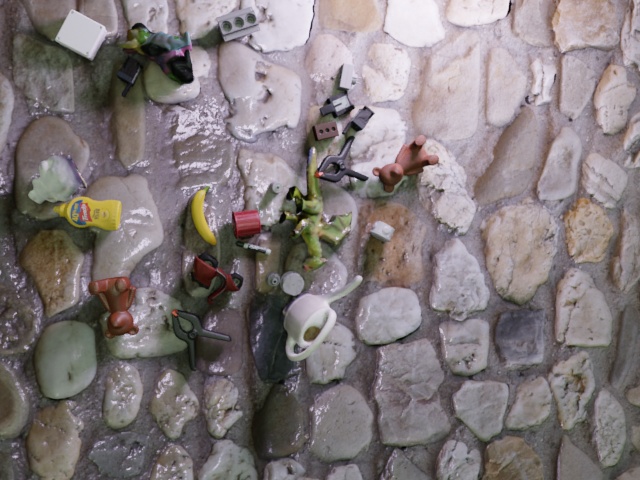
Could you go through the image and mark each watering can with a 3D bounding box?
[{"bbox_3d":[-0.008,0.235,1.698,0.102,0.226,0.349,41,83,-31],"label":"watering can"}]

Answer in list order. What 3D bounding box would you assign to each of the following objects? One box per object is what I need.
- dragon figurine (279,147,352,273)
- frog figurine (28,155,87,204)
[{"bbox_3d":[0.005,-0.089,1.758,0.241,0.122,0.412,22,84,-30],"label":"dragon figurine"},{"bbox_3d":[-0.806,-0.176,1.556,0.161,0.124,0.135,-31,119,-20],"label":"frog figurine"}]
